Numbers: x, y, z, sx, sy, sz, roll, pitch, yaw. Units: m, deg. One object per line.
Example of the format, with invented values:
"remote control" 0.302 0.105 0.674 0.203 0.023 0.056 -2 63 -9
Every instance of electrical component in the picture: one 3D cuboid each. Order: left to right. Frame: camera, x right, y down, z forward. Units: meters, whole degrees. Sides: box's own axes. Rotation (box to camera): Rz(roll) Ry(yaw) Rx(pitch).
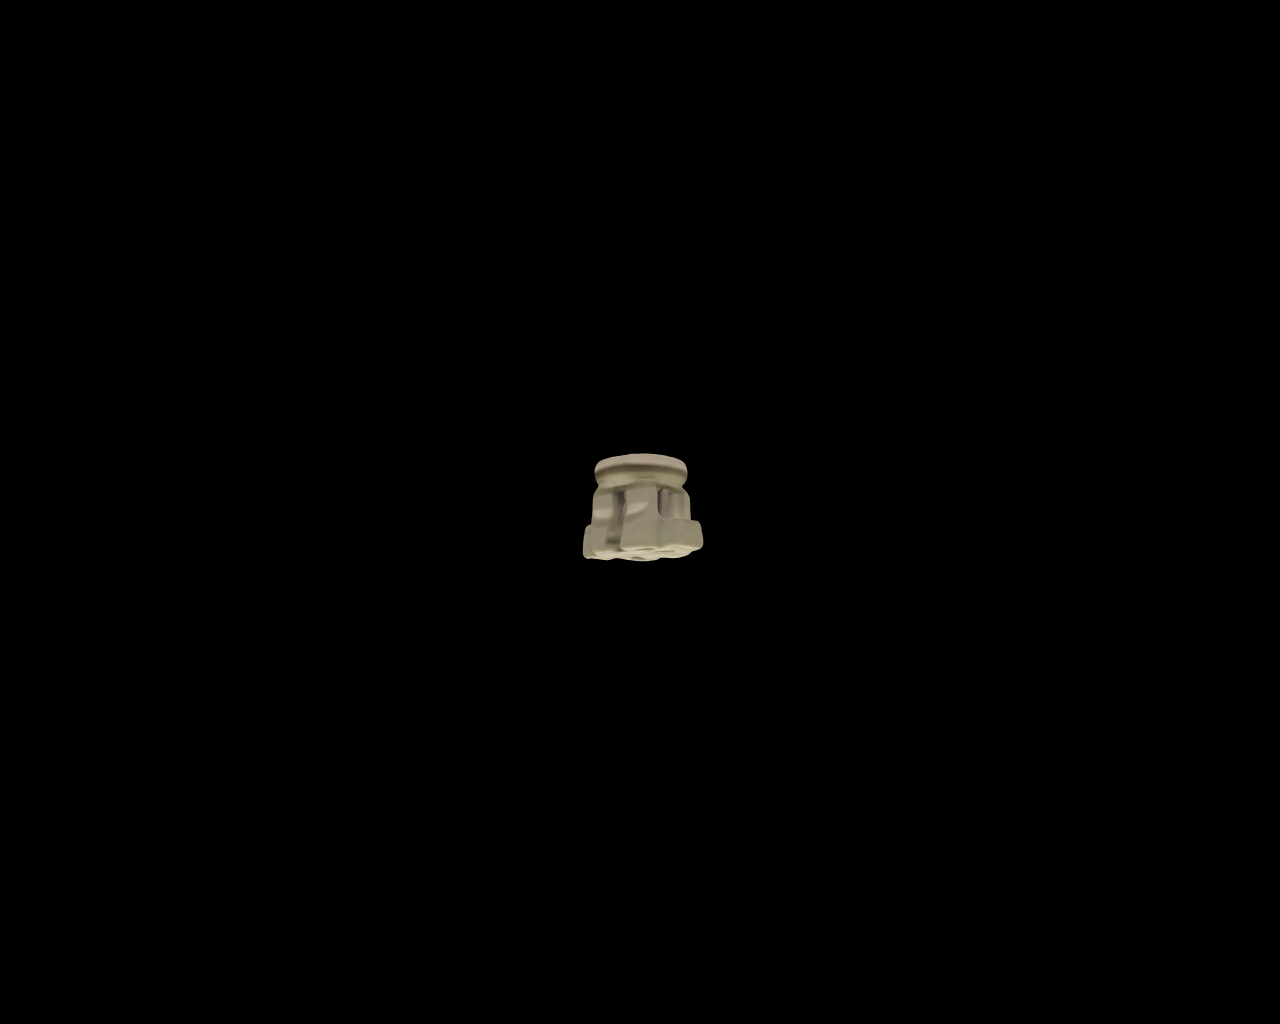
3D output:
"electrical component" 0.001 -0.003 0.650 0.078 0.057 0.058 -8 -13 39
